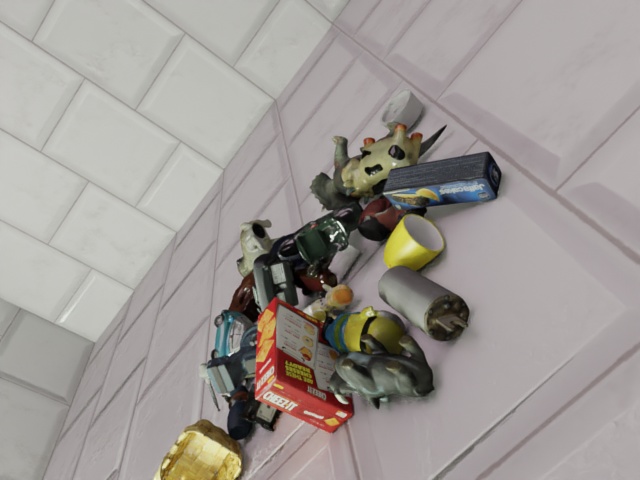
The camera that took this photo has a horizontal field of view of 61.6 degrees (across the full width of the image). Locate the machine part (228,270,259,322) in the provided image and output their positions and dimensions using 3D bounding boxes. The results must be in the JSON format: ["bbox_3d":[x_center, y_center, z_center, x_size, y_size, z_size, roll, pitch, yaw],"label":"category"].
[{"bbox_3d":[-0.202,0.165,1.547,0.179,0.056,0.179,-45,25,28],"label":"machine part"}]

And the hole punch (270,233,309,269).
[{"bbox_3d":[-0.068,0.030,1.399,0.116,0.092,0.142,-41,14,25],"label":"hole punch"}]

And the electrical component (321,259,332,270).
[{"bbox_3d":[0.011,0.039,1.303,0.078,0.045,0.102,105,-176,-54],"label":"electrical component"}]

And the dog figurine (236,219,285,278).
[{"bbox_3d":[-0.212,0.034,1.606,0.190,0.172,0.121,-32,21,32],"label":"dog figurine"}]

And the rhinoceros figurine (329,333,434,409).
[{"bbox_3d":[0.090,0.208,0.838,0.190,0.112,0.073,-16,28,42],"label":"rhinoceros figurine"}]

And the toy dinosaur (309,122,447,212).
[{"bbox_3d":[0.115,-0.160,1.273,0.405,0.131,0.192,-7,66,56],"label":"toy dinosaur"}]

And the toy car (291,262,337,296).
[{"bbox_3d":[-0.019,0.088,1.232,0.053,0.089,0.202,-51,18,-17],"label":"toy car"}]

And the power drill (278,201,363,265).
[{"bbox_3d":[-0.002,-0.004,1.195,0.232,0.086,0.207,-27,2,7],"label":"power drill"}]

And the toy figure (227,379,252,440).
[{"bbox_3d":[-0.182,0.380,1.213,0.064,0.057,0.155,-13,24,0],"label":"toy figure"}]

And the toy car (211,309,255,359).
[{"bbox_3d":[-0.214,0.256,1.394,0.103,0.109,0.162,-18,49,32],"label":"toy car"}]

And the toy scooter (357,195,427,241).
[{"bbox_3d":[0.158,-0.071,1.106,0.184,0.075,0.135,-14,46,55],"label":"toy scooter"}]

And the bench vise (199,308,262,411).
[{"bbox_3d":[-0.152,0.255,1.218,0.224,0.128,0.240,-30,7,18],"label":"bench vise"}]

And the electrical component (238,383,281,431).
[{"bbox_3d":[-0.110,0.327,1.117,0.048,0.075,0.119,-14,51,58],"label":"electrical component"}]

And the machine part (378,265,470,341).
[{"bbox_3d":[0.162,0.097,0.868,0.079,0.079,0.243,-57,21,0],"label":"machine part"}]

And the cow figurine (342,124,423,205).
[{"bbox_3d":[0.122,-0.153,1.135,0.195,0.085,0.127,-14,61,48],"label":"cow figurine"}]

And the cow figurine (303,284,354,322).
[{"bbox_3d":[0.008,0.149,1.130,0.167,0.068,0.098,-49,17,15],"label":"cow figurine"}]

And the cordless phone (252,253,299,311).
[{"bbox_3d":[-0.130,0.101,1.275,0.184,0.089,0.146,7,110,67],"label":"cordless phone"}]

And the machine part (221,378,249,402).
[{"bbox_3d":[-0.187,0.335,1.314,0.084,0.039,0.139,6,63,60],"label":"machine part"}]

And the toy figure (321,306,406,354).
[{"bbox_3d":[0.075,0.170,0.947,0.180,0.082,0.089,-15,64,48],"label":"toy figure"}]

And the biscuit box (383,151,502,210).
[{"bbox_3d":[0.217,-0.102,0.967,0.203,0.059,0.063,-5,53,39],"label":"biscuit box"}]
